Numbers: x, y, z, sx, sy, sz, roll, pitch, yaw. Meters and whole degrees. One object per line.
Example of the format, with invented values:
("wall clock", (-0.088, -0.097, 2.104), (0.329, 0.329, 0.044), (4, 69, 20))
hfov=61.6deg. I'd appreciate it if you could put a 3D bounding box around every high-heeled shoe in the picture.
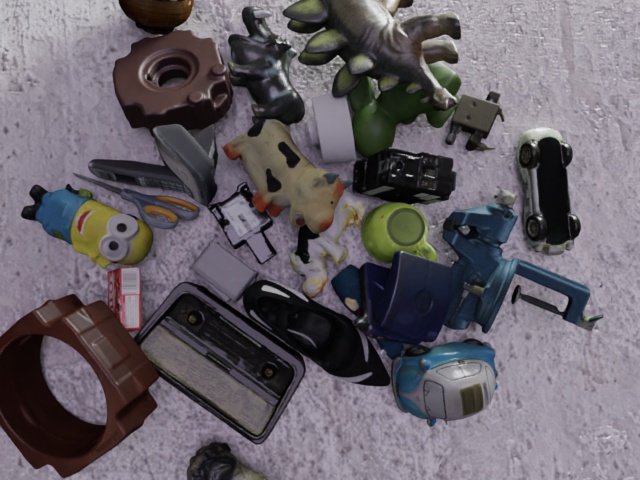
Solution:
("high-heeled shoe", (0.004, 0.135, 0.747), (0.249, 0.145, 0.086), (31, 83, 1))

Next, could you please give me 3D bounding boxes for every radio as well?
("radio", (-0.138, 0.168, 0.768), (0.230, 0.073, 0.131), (35, 82, 1))

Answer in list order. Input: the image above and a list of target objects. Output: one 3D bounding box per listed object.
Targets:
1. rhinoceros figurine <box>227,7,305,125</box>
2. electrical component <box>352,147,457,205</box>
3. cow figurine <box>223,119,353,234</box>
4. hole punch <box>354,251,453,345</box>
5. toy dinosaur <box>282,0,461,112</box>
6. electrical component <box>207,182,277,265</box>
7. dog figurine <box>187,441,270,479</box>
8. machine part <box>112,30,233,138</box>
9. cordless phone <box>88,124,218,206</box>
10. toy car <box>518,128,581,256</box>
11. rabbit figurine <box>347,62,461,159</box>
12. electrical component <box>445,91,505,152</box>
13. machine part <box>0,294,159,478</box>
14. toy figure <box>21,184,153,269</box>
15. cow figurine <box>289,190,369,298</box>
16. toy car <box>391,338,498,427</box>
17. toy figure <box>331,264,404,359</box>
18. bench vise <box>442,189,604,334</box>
("rhinoceros figurine", (-0.084, -0.264, 0.823), (0.112, 0.073, 0.190), (-21, 86, -5))
("electrical component", (0.130, -0.090, 0.790), (0.134, 0.115, 0.058), (8, 85, -24))
("cow figurine", (-0.041, -0.091, 0.767), (0.127, 0.085, 0.195), (-38, 69, 17))
("hole punch", (0.123, 0.081, 0.749), (0.142, 0.092, 0.116), (18, 59, -34))
("toy dinosaur", (0.049, -0.327, 0.766), (0.199, 0.105, 0.472), (-26, 58, -2))
("electrical component", (-0.107, -0.020, 0.806), (0.075, 0.048, 0.119), (-37, 88, -7))
("dog figurine", (-0.111, 0.393, 0.744), (0.191, 0.121, 0.172), (20, 79, 12))
("machine part", (-0.217, -0.234, 0.792), (0.179, 0.056, 0.179), (-2, 61, 3))
("cordless phone", (-0.238, -0.110, 0.756), (0.184, 0.146, 0.088), (5, 76, -7))
("toy car", (0.356, -0.076, 0.843), (0.073, 0.056, 0.201), (-3, 85, -11))
("rabbit figurine", (0.105, -0.206, 0.811), (0.159, 0.121, 0.170), (43, 94, 6))
("electrical component", (0.251, -0.187, 0.855), (0.078, 0.045, 0.102), (16, 81, 17))
("machine part", (-0.331, 0.189, 0.712), (0.201, 0.087, 0.201), (-37, 91, 18))
("toy figure", (-0.329, -0.024, 0.775), (0.180, 0.089, 0.082), (20, 107, 8))
("cow figurine", (-0.002, -0.002, 0.801), (0.098, 0.068, 0.167), (28, 79, 5))
("toy car", (0.189, 0.208, 0.764), (0.162, 0.103, 0.109), (-9, 105, -7))
("toy figure", (0.077, 0.108, 0.796), (0.064, 0.058, 0.154), (-36, 85, -29))
("bench vise", (0.284, 0.050, 0.780), (0.241, 0.128, 0.223), (24, 90, 16))
